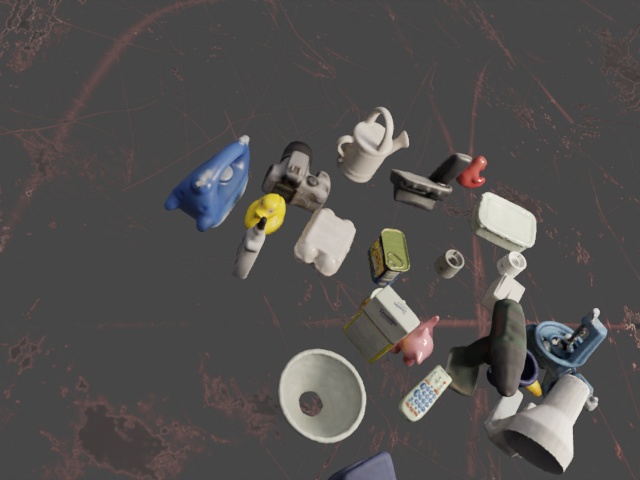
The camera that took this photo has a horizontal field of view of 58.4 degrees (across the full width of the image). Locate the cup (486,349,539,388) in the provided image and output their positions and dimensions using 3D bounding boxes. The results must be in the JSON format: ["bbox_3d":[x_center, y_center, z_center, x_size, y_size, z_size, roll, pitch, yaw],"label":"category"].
[{"bbox_3d":[0.390,0.265,1.213,0.092,0.095,0.117,-17,68,-31],"label":"cup"}]

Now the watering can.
[{"bbox_3d":[0.125,-0.232,1.342,0.173,0.194,0.101,-25,72,-34],"label":"watering can"}]

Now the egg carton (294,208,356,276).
[{"bbox_3d":[0.011,0.004,1.223,0.107,0.069,0.150,30,53,-4],"label":"egg carton"}]

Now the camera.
[{"bbox_3d":[-0.041,-0.154,1.279,0.143,0.100,0.137,21,54,-10],"label":"camera"}]

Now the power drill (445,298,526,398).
[{"bbox_3d":[0.334,0.234,1.137,0.075,0.208,0.230,28,53,-5],"label":"power drill"}]

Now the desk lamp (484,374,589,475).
[{"bbox_3d":[0.412,0.348,1.097,0.118,0.213,0.204,41,53,5],"label":"desk lamp"}]

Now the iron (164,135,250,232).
[{"bbox_3d":[-0.201,-0.144,1.176,0.118,0.141,0.259,33,53,-1],"label":"iron"}]

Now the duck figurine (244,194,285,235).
[{"bbox_3d":[-0.107,-0.066,1.204,0.077,0.086,0.105,41,53,5],"label":"duck figurine"}]

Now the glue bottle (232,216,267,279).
[{"bbox_3d":[-0.129,0.005,1.095,0.037,0.173,0.078,18,55,-13],"label":"glue bottle"}]

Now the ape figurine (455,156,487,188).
[{"bbox_3d":[0.403,-0.184,1.500,0.076,0.092,0.077,-4,62,-26],"label":"ape figurine"}]

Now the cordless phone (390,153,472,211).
[{"bbox_3d":[0.263,-0.162,1.366,0.148,0.185,0.094,11,56,-17],"label":"cordless phone"}]

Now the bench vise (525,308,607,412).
[{"bbox_3d":[0.548,0.245,1.218,0.122,0.219,0.207,-28,74,-34],"label":"bench vise"}]

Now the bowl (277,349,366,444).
[{"bbox_3d":[-0.006,0.288,1.036,0.168,0.074,0.167,11,56,-17],"label":"bowl"}]

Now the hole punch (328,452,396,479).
[{"bbox_3d":[0.084,0.428,0.979,0.109,0.091,0.101,-17,68,-31],"label":"hole punch"}]

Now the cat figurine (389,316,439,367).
[{"bbox_3d":[0.201,0.201,1.155,0.067,0.117,0.128,43,53,6],"label":"cat figurine"}]
